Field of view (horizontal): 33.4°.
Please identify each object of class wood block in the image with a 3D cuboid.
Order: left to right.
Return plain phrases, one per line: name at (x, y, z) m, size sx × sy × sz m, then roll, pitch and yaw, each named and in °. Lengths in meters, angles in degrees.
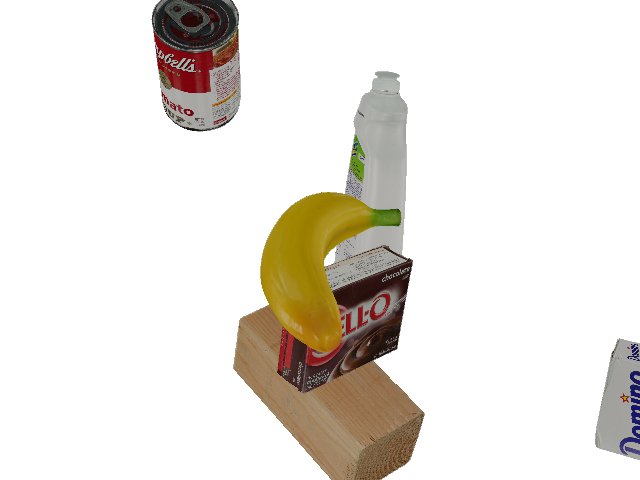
wood block at (0.005, 0.161, 1.147) m, size 0.090 × 0.090 × 0.206 m, roll -24°, pitch 52°, yaw -31°

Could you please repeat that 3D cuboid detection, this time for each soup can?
soup can at (-0.099, -0.146, 0.870) m, size 0.068 × 0.068 × 0.102 m, roll 0°, pitch -32°, yaw -3°

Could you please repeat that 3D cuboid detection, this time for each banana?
banana at (-0.001, 0.008, 0.642) m, size 0.070 × 0.037 × 0.197 m, roll 4°, pitch 24°, yaw 14°

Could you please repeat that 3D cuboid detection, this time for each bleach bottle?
bleach bottle at (0.065, -0.066, 1.226) m, size 0.068 × 0.251 × 0.103 m, roll -2°, pitch 23°, yaw -19°

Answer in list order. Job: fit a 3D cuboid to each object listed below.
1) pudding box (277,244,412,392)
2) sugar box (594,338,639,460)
pudding box at (0.020, 0.062, 0.864) m, size 0.113 × 0.090 × 0.039 m, roll -22°, pitch 41°, yaw -40°
sugar box at (0.323, 0.150, 0.883) m, size 0.176 × 0.093 × 0.048 m, roll 12°, pitch 24°, yaw 19°
